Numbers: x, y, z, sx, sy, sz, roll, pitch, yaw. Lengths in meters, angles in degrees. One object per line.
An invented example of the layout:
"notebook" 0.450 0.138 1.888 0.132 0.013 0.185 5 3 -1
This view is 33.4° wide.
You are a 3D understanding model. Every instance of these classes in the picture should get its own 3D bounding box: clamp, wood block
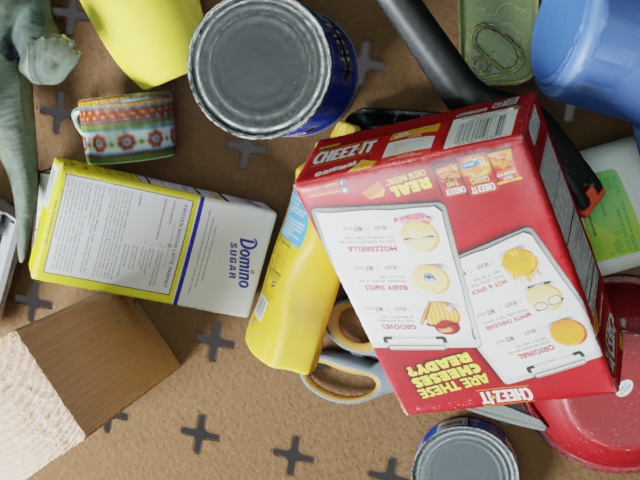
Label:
"clamp" 0.105 -0.079 0.769 0.210 0.165 0.036 39 63 8
"wood block" -0.197 0.108 0.824 0.090 0.206 0.091 -35 90 12

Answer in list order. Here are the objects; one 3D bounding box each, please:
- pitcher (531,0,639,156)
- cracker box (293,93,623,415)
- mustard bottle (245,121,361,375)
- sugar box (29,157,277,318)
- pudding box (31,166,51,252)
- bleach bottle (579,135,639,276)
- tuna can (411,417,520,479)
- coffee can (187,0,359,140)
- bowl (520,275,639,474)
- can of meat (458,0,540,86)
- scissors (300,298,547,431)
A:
"pitcher" 0.269 -0.112 0.714 0.242 0.145 0.149 11 63 -10
"cracker box" 0.101 0.016 0.743 0.164 0.072 0.213 -11 121 28
"mustard bottle" -0.005 0.001 0.831 0.058 0.096 0.192 15 99 -13
"sugar box" -0.131 -0.001 0.843 0.176 0.048 0.093 13 100 -23
"pudding box" -0.182 -0.010 0.893 0.113 0.039 0.090 9 98 7
"bleach bottle" 0.140 0.006 0.823 0.251 0.068 0.102 -20 93 15
"tuna can" 0.118 0.187 0.863 0.086 0.033 0.086 1 97 10
"coffee can" -0.030 -0.127 0.797 0.103 0.140 0.103 1 97 10
"bowl" 0.232 0.110 0.821 0.162 0.055 0.162 1 97 10
"can of meat" 0.133 -0.165 0.790 0.057 0.084 0.102 -2 97 11
"scissors" 0.082 0.098 0.858 0.202 0.016 0.096 2 93 16
